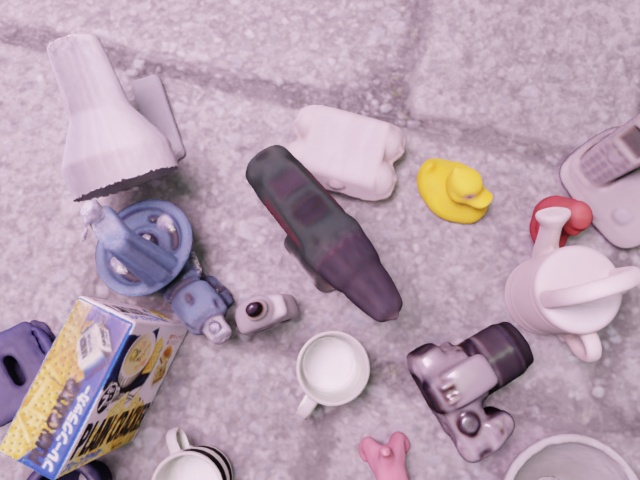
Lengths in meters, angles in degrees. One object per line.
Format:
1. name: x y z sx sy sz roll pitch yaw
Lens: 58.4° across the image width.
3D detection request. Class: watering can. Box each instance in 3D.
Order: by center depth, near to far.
1. watering can: 0.284 0.051 0.655 0.101 0.194 0.173 -36 82 -5

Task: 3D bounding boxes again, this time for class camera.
1. camera: 0.193 0.170 0.682 0.137 0.101 0.143 -30 81 -4

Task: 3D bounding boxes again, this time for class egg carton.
1. egg carton: 0.032 -0.113 0.747 0.150 0.069 0.107 14 81 3

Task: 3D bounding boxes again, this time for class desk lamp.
1. desk lamp: -0.240 -0.133 0.680 0.118 0.213 0.203 -20 81 -3

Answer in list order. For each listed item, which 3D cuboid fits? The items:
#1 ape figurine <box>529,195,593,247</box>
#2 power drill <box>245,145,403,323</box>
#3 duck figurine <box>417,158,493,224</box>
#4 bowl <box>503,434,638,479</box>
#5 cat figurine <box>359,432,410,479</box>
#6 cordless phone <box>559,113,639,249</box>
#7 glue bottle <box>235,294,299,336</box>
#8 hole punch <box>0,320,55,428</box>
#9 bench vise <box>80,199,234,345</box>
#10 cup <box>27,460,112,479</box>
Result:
1. ape figurine: 0.309 -0.024 0.719 0.078 0.092 0.076 -8 80 -1
2. power drill: 0.006 0.002 0.658 0.075 0.208 0.229 -39 82 -6
3. duck figurine: 0.175 -0.070 0.731 0.104 0.086 0.077 38 83 7
4. bowl: 0.283 0.309 0.671 0.167 0.075 0.167 0 80 0
5. cat figurine: 0.089 0.293 0.653 0.067 0.118 0.128 -15 80 -2
6. cordless phone: 0.383 -0.075 0.680 0.094 0.185 0.147 -37 82 -5
7. glue bottle: -0.066 0.083 0.662 0.078 0.173 0.037 -19 80 -2
8. hole punch: -0.368 0.159 0.693 0.101 0.091 0.108 -33 82 -5
9. bench vise: -0.174 0.023 0.649 0.207 0.220 0.121 29 82 5
10. cup: -0.271 0.300 0.666 0.117 0.095 0.092 37 83 6
